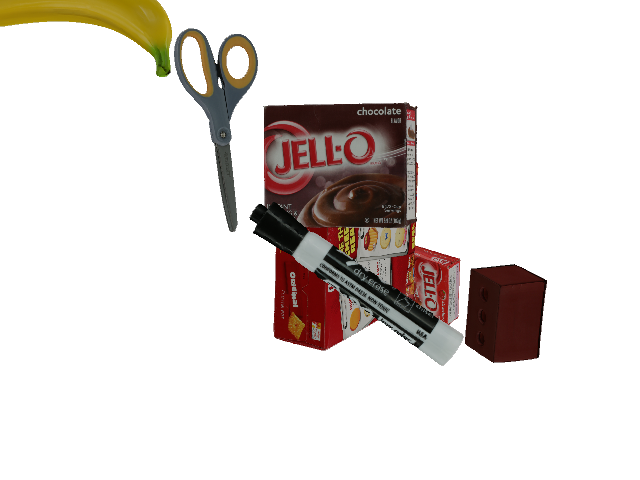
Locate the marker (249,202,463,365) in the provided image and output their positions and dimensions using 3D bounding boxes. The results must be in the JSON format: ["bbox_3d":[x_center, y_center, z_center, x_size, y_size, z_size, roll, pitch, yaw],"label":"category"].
[{"bbox_3d":[0.016,0.020,0.529,0.121,0.020,0.020,35,1,1],"label":"marker"}]

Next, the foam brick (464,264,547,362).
[{"bbox_3d":[0.170,0.067,0.984,0.051,0.078,0.053,-6,18,-24],"label":"foam brick"}]

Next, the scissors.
[{"bbox_3d":[-0.086,-0.119,1.069,0.096,0.202,0.016,-26,12,-27],"label":"scissors"}]

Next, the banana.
[{"bbox_3d":[-0.193,-0.180,0.835,0.198,0.069,0.037,15,-38,18],"label":"banana"}]

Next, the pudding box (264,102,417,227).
[{"bbox_3d":[0.015,-0.055,0.787,0.114,0.090,0.039,1,5,17],"label":"pudding box"}]

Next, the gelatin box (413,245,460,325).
[{"bbox_3d":[0.140,0.057,1.365,0.073,0.089,0.030,19,34,35],"label":"gelatin box"}]

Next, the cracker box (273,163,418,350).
[{"bbox_3d":[0.030,0.006,1.142,0.072,0.164,0.213,9,15,29],"label":"cracker box"}]
